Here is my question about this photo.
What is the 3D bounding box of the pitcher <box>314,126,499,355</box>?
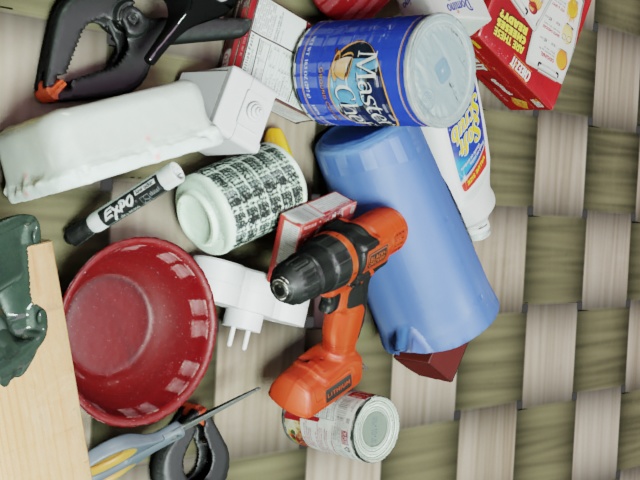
[{"bbox_3d":[0.090,-0.015,1.110,0.145,0.149,0.243,-24,110,-4],"label":"pitcher"}]

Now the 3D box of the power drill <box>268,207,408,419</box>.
[{"bbox_3d":[0.005,0.071,0.985,0.184,0.057,0.188,-26,139,-48],"label":"power drill"}]

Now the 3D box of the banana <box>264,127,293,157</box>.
[{"bbox_3d":[-0.019,-0.015,1.065,0.069,0.037,0.197,-72,143,-52],"label":"banana"}]

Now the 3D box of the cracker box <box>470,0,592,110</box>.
[{"bbox_3d":[0.240,-0.284,1.260,0.164,0.072,0.213,34,71,-39],"label":"cracker box"}]

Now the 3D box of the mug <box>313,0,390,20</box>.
[{"bbox_3d":[0.034,-0.275,1.050,0.093,0.082,0.117,-18,78,-38],"label":"mug"}]

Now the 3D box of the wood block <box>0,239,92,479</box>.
[{"bbox_3d":[-0.247,0.106,0.819,0.090,0.090,0.206,-16,104,-41],"label":"wood block"}]

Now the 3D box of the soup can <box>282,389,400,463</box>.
[{"bbox_3d":[0.020,0.181,1.068,0.068,0.102,0.068,-4,95,-43],"label":"soup can"}]

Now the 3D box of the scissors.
[{"bbox_3d":[-0.134,0.165,0.918,0.201,0.096,0.016,-30,71,-18],"label":"scissors"}]

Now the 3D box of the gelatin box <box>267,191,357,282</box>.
[{"bbox_3d":[-0.006,0.001,0.993,0.089,0.030,0.073,-25,136,-50],"label":"gelatin box"}]

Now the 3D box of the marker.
[{"bbox_3d":[-0.164,-0.028,0.880,0.020,0.121,0.020,48,24,-30],"label":"marker"}]

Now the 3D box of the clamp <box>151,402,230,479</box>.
[{"bbox_3d":[-0.114,0.240,0.990,0.120,0.039,0.171,18,81,-44],"label":"clamp"}]

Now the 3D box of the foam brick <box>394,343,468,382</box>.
[{"bbox_3d":[0.130,0.113,1.200,0.051,0.053,0.078,41,67,-38],"label":"foam brick"}]

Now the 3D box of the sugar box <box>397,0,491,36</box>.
[{"bbox_3d":[0.106,-0.296,1.106,0.093,0.048,0.176,-7,75,-41],"label":"sugar box"}]

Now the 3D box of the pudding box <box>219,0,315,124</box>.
[{"bbox_3d":[-0.040,-0.173,1.027,0.113,0.039,0.090,22,78,-40],"label":"pudding box"}]

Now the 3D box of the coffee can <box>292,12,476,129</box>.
[{"bbox_3d":[0.059,-0.157,0.997,0.102,0.141,0.103,-8,101,-47],"label":"coffee can"}]

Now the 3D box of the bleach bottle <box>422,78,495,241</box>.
[{"bbox_3d":[0.151,-0.116,1.197,0.102,0.068,0.251,-41,122,-35],"label":"bleach bottle"}]

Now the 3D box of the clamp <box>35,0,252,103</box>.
[{"bbox_3d":[-0.157,-0.182,0.911,0.164,0.036,0.209,44,65,-26],"label":"clamp"}]

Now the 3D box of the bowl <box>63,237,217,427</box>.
[{"bbox_3d":[-0.167,0.076,0.914,0.161,0.055,0.162,-5,97,-43],"label":"bowl"}]
